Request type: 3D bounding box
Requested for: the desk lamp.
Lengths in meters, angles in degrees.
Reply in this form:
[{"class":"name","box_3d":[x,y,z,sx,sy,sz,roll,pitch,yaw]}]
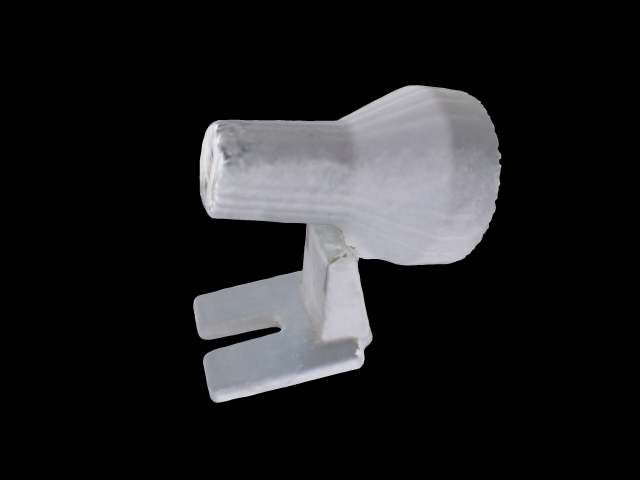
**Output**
[{"class":"desk lamp","box_3d":[0.004,0.001,0.400,0.203,0.214,0.117,-13,47,-12]}]
